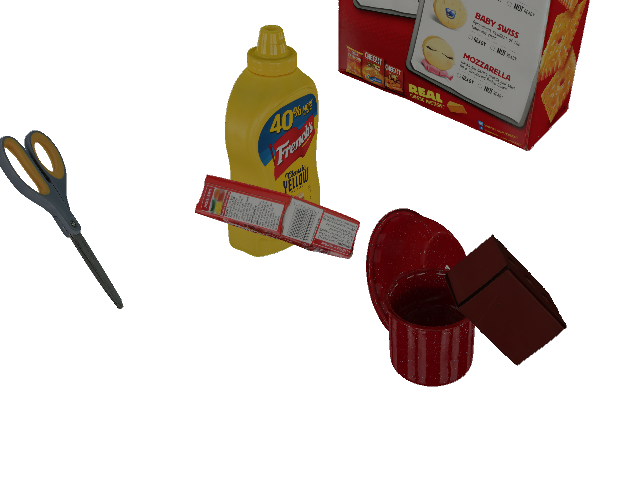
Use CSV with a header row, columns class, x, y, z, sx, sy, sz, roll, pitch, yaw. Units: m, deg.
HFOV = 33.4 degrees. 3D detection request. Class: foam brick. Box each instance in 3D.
class,x,y,z,sx,sy,sz,roll,pitch,yaw
foam brick,0.143,0.047,0.825,0.078,0.051,0.053,43,16,-24

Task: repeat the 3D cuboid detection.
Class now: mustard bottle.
class,x,y,z,sx,sy,sz,roll,pitch,yaw
mustard bottle,-0.040,-0.088,0.900,0.058,0.192,0.096,23,38,33

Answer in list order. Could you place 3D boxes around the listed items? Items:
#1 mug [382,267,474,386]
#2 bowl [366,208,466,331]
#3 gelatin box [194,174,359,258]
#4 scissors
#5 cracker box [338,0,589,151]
class,x,y,z,sx,sy,sz,roll,pitch,yaw
mug,0.116,0.080,1.034,0.117,0.081,0.093,-29,44,-30
bowl,0.124,0.039,1.227,0.055,0.162,0.161,-11,-7,41
gelatin box,-0.027,-0.015,0.711,0.073,0.030,0.089,16,-1,34
scissors,-0.250,-0.030,1.069,0.016,0.201,0.096,-26,27,22
cracker box,0.096,-0.186,0.711,0.164,0.214,0.072,27,50,26
